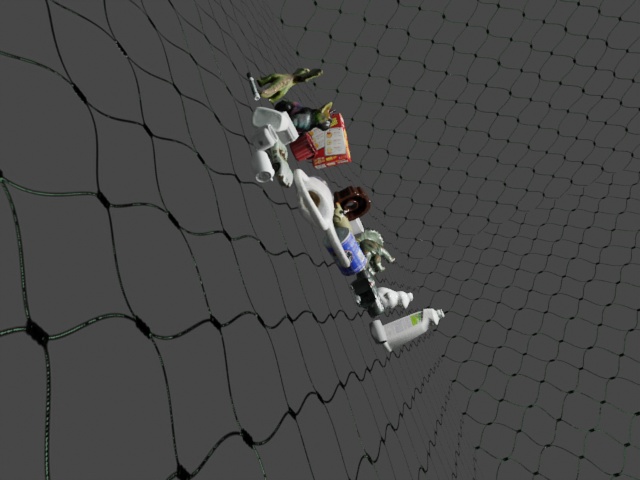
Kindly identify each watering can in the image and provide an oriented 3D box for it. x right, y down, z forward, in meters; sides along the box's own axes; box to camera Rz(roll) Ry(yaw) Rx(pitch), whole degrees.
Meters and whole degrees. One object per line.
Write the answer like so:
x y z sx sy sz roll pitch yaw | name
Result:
0.005 -0.085 1.688 0.344 0.103 0.228 60 12 -14 | watering can

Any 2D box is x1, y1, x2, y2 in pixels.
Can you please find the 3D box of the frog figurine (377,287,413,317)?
0.297 0.239 2.124 0.124 0.159 0.136 67 12 18 | frog figurine

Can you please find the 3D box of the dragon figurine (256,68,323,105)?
-0.108 -0.619 1.988 0.417 0.242 0.120 -91 158 -67 | dragon figurine
